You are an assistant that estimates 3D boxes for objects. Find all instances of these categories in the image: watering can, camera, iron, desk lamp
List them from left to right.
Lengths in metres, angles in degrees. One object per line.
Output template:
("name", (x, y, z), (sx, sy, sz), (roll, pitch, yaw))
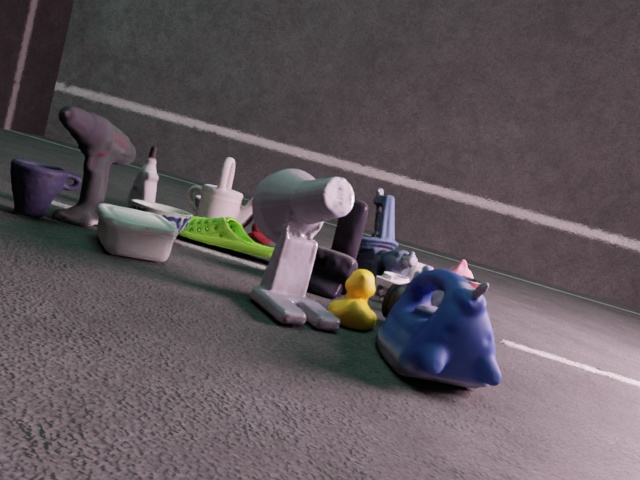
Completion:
("watering can", (-0.229, -0.102, 1.384), (0.173, 0.194, 0.100), (13, 6, -20))
("desk lamp", (-0.027, 0.001, 0.859), (0.118, 0.213, 0.202), (12, 7, -31))
("iron", (0.148, 0.098, 0.766), (0.119, 0.141, 0.258), (14, 6, -15))
("camera", (0.182, 0.110, 0.937), (0.136, 0.101, 0.144), (19, 7, 27))

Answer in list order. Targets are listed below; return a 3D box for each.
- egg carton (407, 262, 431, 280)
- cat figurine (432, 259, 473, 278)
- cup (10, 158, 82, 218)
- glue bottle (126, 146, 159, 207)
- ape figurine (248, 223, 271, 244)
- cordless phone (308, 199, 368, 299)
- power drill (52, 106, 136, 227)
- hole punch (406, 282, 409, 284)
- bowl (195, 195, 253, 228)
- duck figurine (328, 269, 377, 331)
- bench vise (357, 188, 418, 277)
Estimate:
("egg carton", (0.215, 0.088, 1.382), (0.107, 0.069, 0.151), (18, 6, 18))
("cat figurine", (0.286, 0.094, 1.272), (0.128, 0.118, 0.067), (13, 6, -21))
("cup", (-0.497, -0.087, 1.027), (0.118, 0.095, 0.091), (11, 7, -36))
("glue bottle", (-0.392, -0.127, 1.291), (0.077, 0.173, 0.037), (21, 8, 42))
("ape figurine", (-0.152, -0.039, 1.495), (0.076, 0.092, 0.078), (17, 6, 10))
("cordless phone", (0.010, 0.004, 1.068), (0.147, 0.185, 0.094), (16, 6, 6))
("power drill", (-0.433, -0.134, 1.084), (0.075, 0.208, 0.230), (16, 6, 7))
("hole punch", (0.224, 0.106, 1.135), (0.109, 0.091, 0.100), (12, 7, -30))
("bowl", (-0.258, -0.063, 1.521), (0.167, 0.075, 0.167), (16, 6, -1))
("duck figurine", (0.058, 0.088, 0.890), (0.077, 0.086, 0.105), (16, 6, 5))
("bench vise", (0.153, 0.001, 1.302), (0.206, 0.220, 0.122), (20, 7, 34))
